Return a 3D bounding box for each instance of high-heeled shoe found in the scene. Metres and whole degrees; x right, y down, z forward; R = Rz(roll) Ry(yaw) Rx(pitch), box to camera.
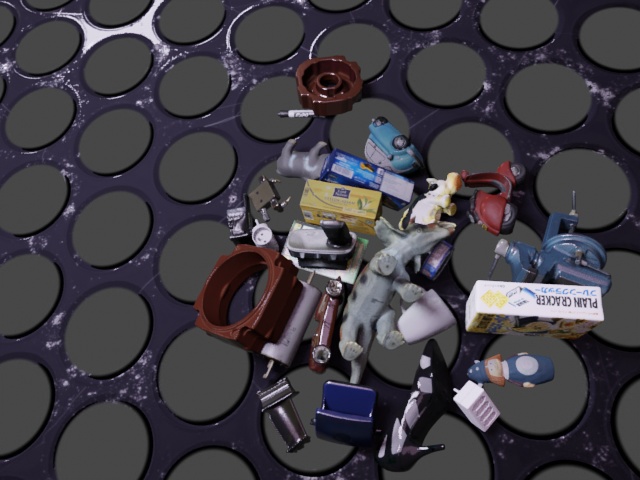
[{"bbox_3d":[0.173,0.314,1.033,0.145,0.086,0.249,-22,42,31],"label":"high-heeled shoe"}]

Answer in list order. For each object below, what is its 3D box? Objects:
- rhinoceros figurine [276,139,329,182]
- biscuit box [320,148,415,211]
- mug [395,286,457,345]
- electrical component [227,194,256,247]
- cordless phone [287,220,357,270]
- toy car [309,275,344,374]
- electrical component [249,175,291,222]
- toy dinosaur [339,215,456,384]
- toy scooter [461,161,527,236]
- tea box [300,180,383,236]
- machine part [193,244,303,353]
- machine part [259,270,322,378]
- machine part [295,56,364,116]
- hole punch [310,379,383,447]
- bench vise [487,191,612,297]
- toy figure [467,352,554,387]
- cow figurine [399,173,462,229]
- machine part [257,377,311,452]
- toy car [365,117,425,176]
[{"bbox_3d":[-0.010,-0.167,1.250,0.190,0.073,0.112,15,68,14],"label":"rhinoceros figurine"},{"bbox_3d":[0.103,-0.130,1.180,0.203,0.063,0.059,21,70,-13],"label":"biscuit box"},{"bbox_3d":[0.200,0.152,1.078,0.107,0.080,0.109,-37,73,0],"label":"mug"},{"bbox_3d":[-0.180,-0.045,1.219,0.048,0.074,0.119,-12,70,2],"label":"electrical component"},{"bbox_3d":[-0.003,-0.004,1.101,0.147,0.184,0.088,4,74,10],"label":"cordless phone"},{"bbox_3d":[0.012,0.170,1.090,0.053,0.089,0.202,8,69,7],"label":"toy car"},{"bbox_3d":[-0.118,-0.101,1.254,0.078,0.045,0.102,-44,62,19],"label":"electrical component"},{"bbox_3d":[0.112,0.116,1.070,0.131,0.192,0.404,27,104,-7],"label":"toy dinosaur"},{"bbox_3d":[0.366,-0.097,1.168,0.135,0.075,0.184,13,67,16],"label":"toy scooter"},{"bbox_3d":[0.049,-0.071,1.187,0.170,0.098,0.068,11,70,11],"label":"tea box"},{"bbox_3d":[-0.150,0.114,1.098,0.202,0.087,0.201,10,66,40],"label":"machine part"},{"bbox_3d":[-0.062,0.170,1.106,0.079,0.079,0.243,20,70,16],"label":"machine part"},{"bbox_3d":[0.024,-0.384,1.340,0.179,0.056,0.179,-2,58,3],"label":"machine part"},{"bbox_3d":[0.048,0.335,0.992,0.142,0.092,0.115,5,111,7],"label":"hole punch"},{"bbox_3d":[0.473,0.018,1.085,0.224,0.128,0.240,13,48,23],"label":"bench vise"},{"bbox_3d":[0.363,0.248,1.028,0.155,0.057,0.064,-4,27,8],"label":"toy figure"},{"bbox_3d":[0.244,-0.078,1.179,0.098,0.068,0.167,16,67,38],"label":"cow figurine"},{"bbox_3d":[-0.066,0.344,1.054,0.084,0.039,0.139,-24,64,-8],"label":"machine part"},{"bbox_3d":[0.156,-0.200,1.229,0.103,0.109,0.162,-44,58,7],"label":"toy car"}]
